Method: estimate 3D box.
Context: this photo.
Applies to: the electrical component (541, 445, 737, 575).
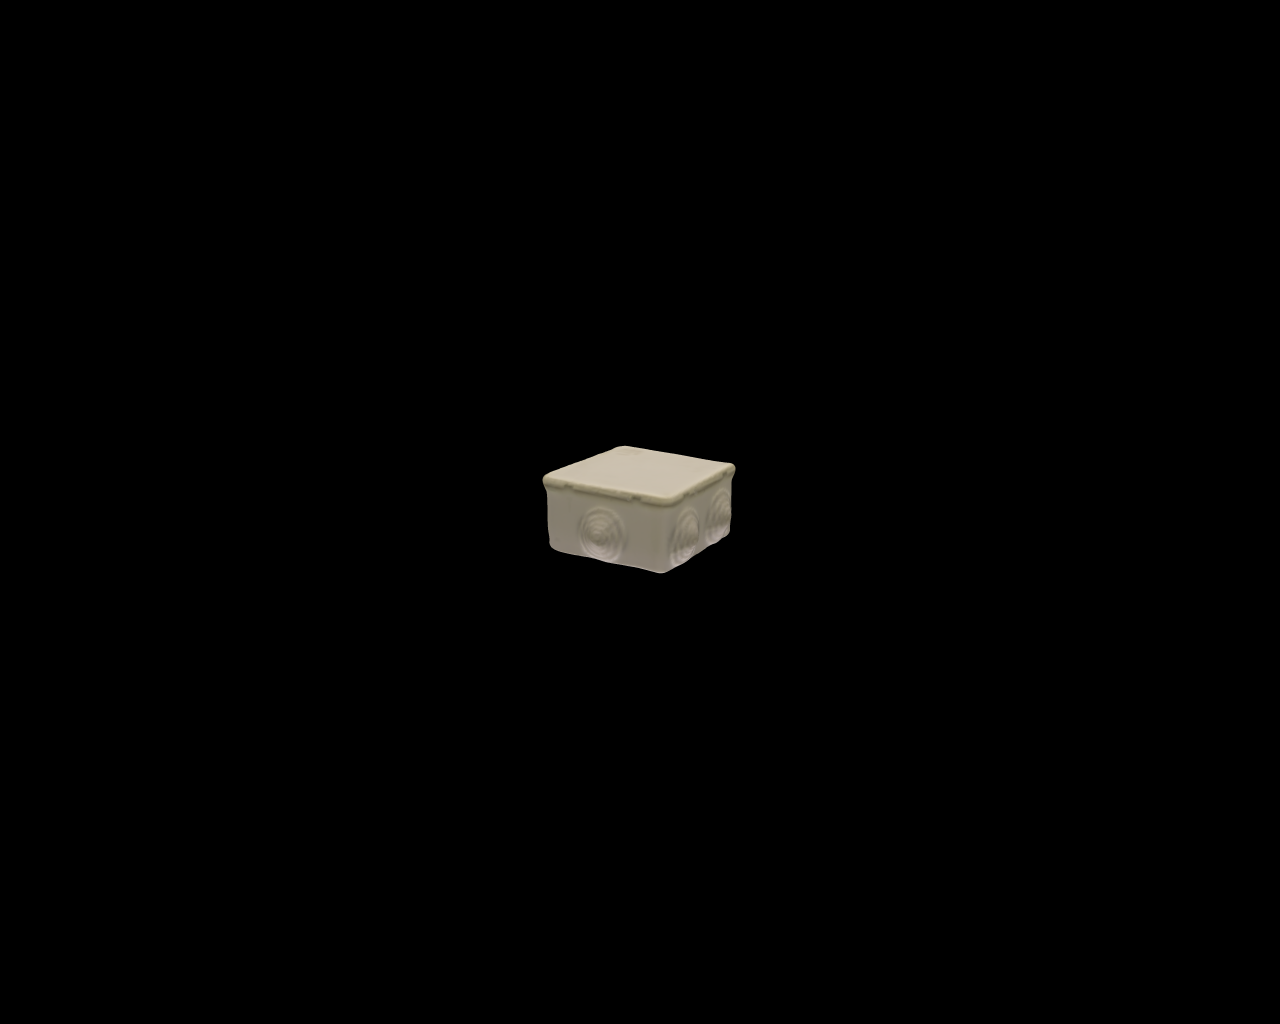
[{"bbox_3d":[0.001,-0.003,0.650,0.100,0.048,0.100,11,21,30],"label":"electrical component"}]
